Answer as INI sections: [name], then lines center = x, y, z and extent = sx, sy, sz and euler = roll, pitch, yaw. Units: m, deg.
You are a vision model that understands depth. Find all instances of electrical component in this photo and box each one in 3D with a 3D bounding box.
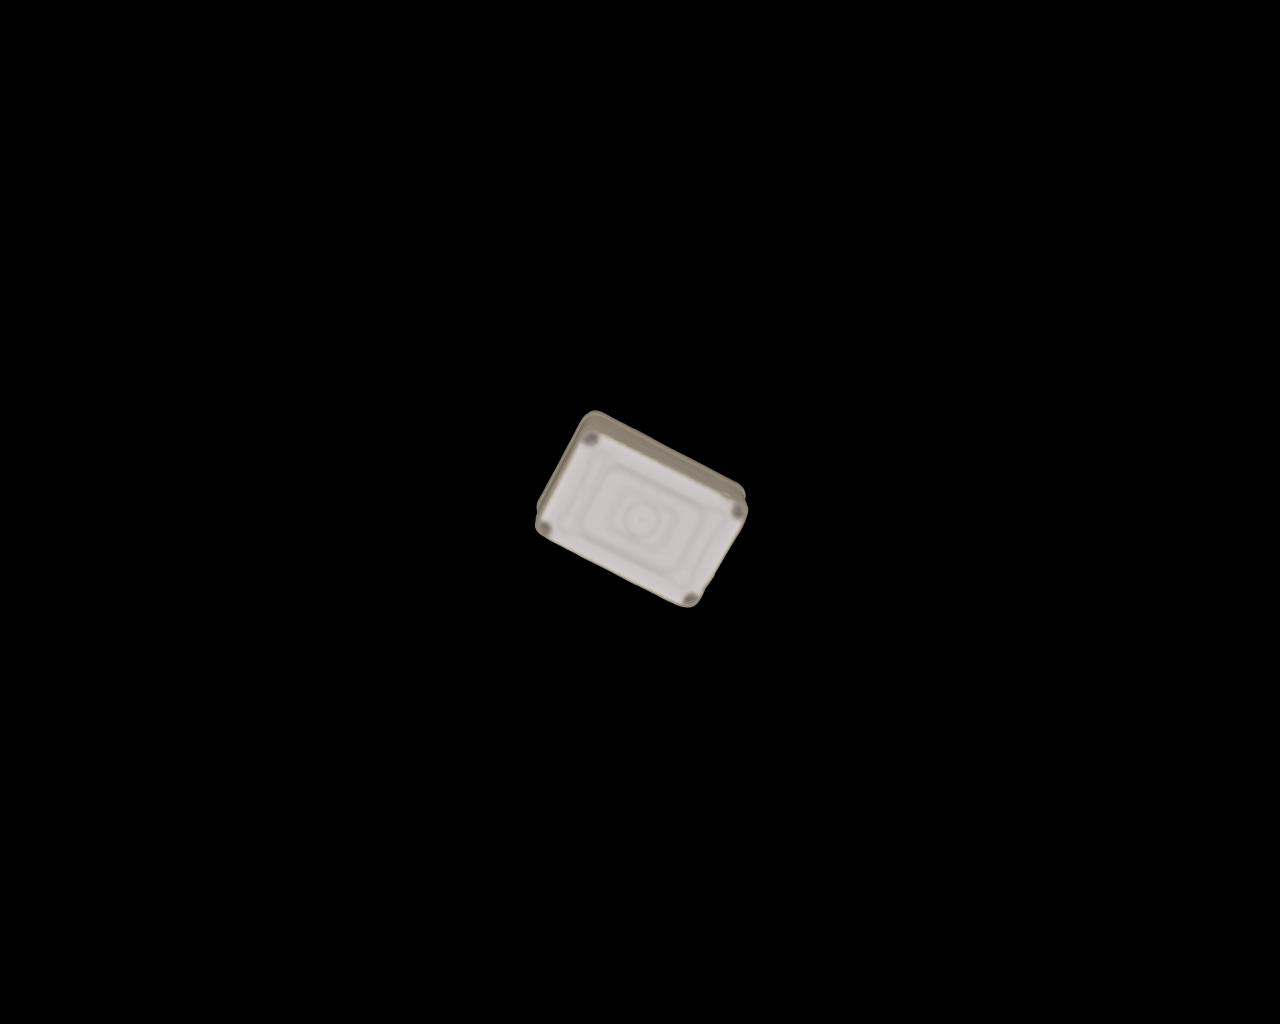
[electrical component]
center = 0.001, -0.003, 0.650
extent = 0.113, 0.078, 0.057
euler = 27, 14, -7
